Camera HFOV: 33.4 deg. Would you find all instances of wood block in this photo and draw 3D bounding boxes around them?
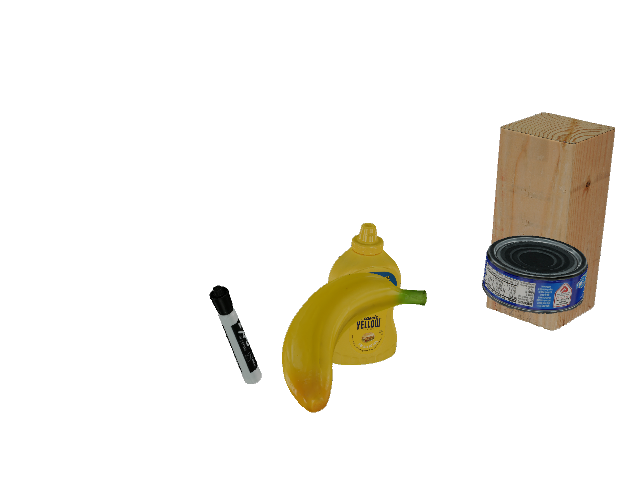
[{"bbox_3d":[0.245,-0.022,1.144,0.090,0.206,0.090,20,28,39],"label":"wood block"}]

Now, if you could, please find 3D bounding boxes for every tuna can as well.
[{"bbox_3d":[0.181,0.027,0.900,0.086,0.034,0.086,2,25,-1],"label":"tuna can"}]

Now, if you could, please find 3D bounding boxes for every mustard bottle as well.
[{"bbox_3d":[0.057,0.068,1.398,0.096,0.192,0.058,-4,25,-16],"label":"mustard bottle"}]

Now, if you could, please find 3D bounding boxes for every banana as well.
[{"bbox_3d":[0.013,0.064,0.791,0.070,0.037,0.197,10,26,25],"label":"banana"}]

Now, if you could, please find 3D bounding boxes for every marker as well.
[{"bbox_3d":[-0.083,0.093,1.050,0.020,0.121,0.020,-12,35,8],"label":"marker"}]
